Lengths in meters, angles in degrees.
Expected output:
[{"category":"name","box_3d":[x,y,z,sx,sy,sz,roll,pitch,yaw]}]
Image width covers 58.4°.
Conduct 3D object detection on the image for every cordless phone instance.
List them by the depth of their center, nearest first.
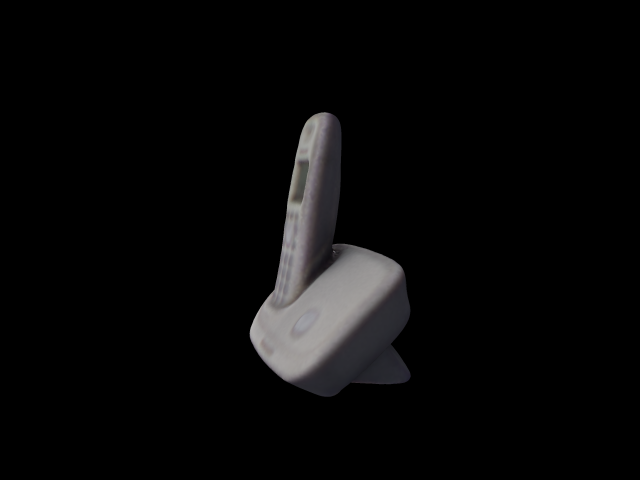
[{"category":"cordless phone","box_3d":[0.004,0.001,0.400,0.094,0.185,0.147,-3,7,-22]}]
